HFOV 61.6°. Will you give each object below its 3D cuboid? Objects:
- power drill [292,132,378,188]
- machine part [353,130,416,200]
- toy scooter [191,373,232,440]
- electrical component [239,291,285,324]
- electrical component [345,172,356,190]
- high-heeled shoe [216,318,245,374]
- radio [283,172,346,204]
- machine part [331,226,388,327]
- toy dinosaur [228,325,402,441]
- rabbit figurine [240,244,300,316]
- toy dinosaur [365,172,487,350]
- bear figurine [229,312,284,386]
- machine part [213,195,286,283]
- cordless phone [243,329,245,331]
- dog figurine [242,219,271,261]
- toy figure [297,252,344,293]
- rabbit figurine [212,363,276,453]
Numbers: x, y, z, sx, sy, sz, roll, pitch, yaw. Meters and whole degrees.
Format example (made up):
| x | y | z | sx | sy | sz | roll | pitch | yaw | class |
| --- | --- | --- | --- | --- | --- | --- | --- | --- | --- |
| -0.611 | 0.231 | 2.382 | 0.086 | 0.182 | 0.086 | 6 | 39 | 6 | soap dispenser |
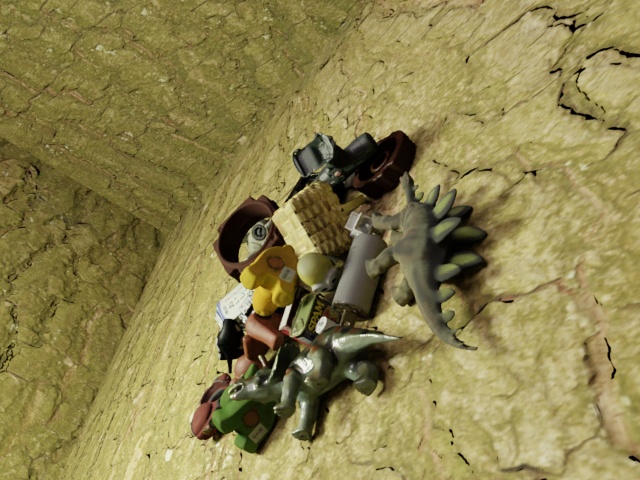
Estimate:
| x | y | z | sx | sy | sz | roll | pitch | yaw | class |
| --- | --- | --- | --- | --- | --- | --- | --- | --- | --- |
| 0.021 | -0.182 | 1.310 | 0.232 | 0.207 | 0.086 | -34 | 68 | 25 | power drill |
| 0.159 | -0.185 | 1.323 | 0.179 | 0.056 | 0.179 | -45 | 24 | 25 | machine part |
| -0.251 | 0.405 | 1.344 | 0.135 | 0.075 | 0.184 | -36 | 24 | 41 | toy scooter |
| -0.133 | 0.170 | 1.332 | 0.115 | 0.134 | 0.058 | -54 | 50 | 6 | electrical component |
| 0.100 | -0.178 | 1.464 | 0.102 | 0.045 | 0.078 | -25 | 65 | 58 | electrical component |
| -0.222 | 0.242 | 1.377 | 0.249 | 0.086 | 0.145 | -115 | 24 | -81 | high-heeled shoe |
| -0.032 | -0.090 | 1.477 | 0.131 | 0.073 | 0.229 | 2 | 47 | 36 | radio |
| 0.082 | 0.074 | 1.087 | 0.079 | 0.079 | 0.243 | -27 | 37 | 52 | machine part |
| 0.006 | 0.228 | 0.994 | 0.405 | 0.131 | 0.192 | -38 | 28 | 26 | toy dinosaur |
| -0.112 | 0.093 | 1.200 | 0.162 | 0.122 | 0.173 | -76 | 3 | -46 | rabbit figurine |
| 0.180 | 0.020 | 0.925 | 0.198 | 0.105 | 0.472 | -38 | 32 | 32 | toy dinosaur |
| -0.135 | 0.270 | 1.259 | 0.132 | 0.120 | 0.195 | 20 | 107 | 27 | bear figurine |
| -0.169 | -0.002 | 1.378 | 0.201 | 0.087 | 0.201 | -45 | 47 | 8 | machine part |
| -0.161 | 0.184 | 1.471 | 0.184 | 0.088 | 0.146 | -3 | 55 | 45 | cordless phone |
| -0.152 | -0.005 | 1.607 | 0.172 | 0.121 | 0.190 | -29 | -8 | 28 | dog figurine |
| 0.005 | 0.071 | 1.155 | 0.180 | 0.089 | 0.082 | 8 | -75 | -78 | toy figure |
| -0.169 | 0.350 | 1.175 | 0.159 | 0.121 | 0.170 | -54 | 23 | -12 | rabbit figurine |
